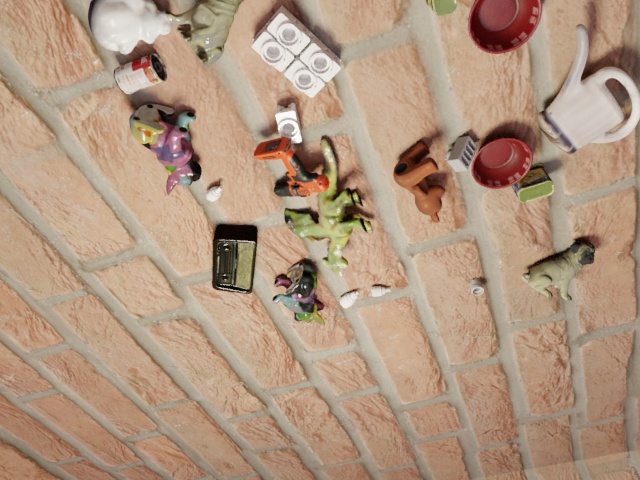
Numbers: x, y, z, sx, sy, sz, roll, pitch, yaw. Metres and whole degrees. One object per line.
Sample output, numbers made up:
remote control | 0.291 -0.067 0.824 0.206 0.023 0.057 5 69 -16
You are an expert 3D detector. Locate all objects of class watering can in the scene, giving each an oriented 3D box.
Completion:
watering can | 0.634 -0.343 1.256 0.344 0.106 0.221 37 120 -27

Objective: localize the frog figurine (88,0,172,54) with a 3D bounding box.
frog figurine | -0.412 -0.471 1.122 0.159 0.124 0.135 19 107 -2

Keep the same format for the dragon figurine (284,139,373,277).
dragon figurine | 0.004 -0.074 1.473 0.241 0.124 0.405 -19 110 21
